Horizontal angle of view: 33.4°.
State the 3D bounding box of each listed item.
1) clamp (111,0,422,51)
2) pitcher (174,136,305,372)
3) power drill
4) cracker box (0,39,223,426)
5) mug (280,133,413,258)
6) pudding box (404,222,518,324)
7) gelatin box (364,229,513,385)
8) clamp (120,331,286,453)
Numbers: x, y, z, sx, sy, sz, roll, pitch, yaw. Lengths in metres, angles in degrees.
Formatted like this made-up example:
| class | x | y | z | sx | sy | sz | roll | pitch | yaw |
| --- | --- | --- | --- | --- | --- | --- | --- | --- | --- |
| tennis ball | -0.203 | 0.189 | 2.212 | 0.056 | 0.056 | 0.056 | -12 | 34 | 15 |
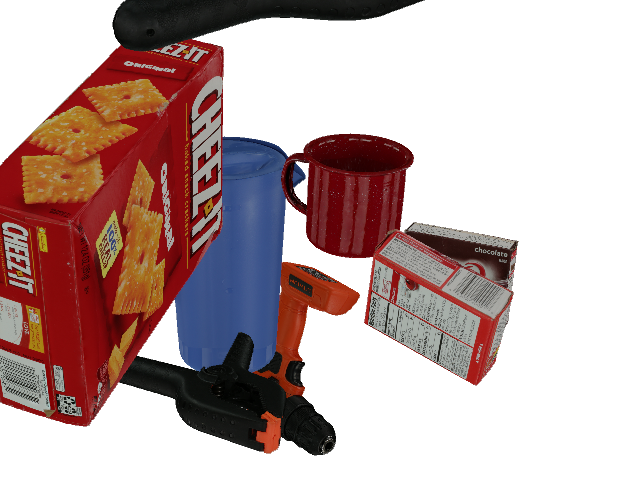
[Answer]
| class | x | y | z | sx | sy | sz | roll | pitch | yaw |
| --- | --- | --- | --- | --- | --- | --- | --- | --- | --- |
| clamp | -0.023 | -0.125 | 0.520 | 0.171 | 0.039 | 0.120 | -2 | 41 | 2 |
| pitcher | -0.112 | 0.018 | 1.143 | 0.149 | 0.243 | 0.144 | 22 | 31 | 39 |
| power drill | -0.023 | 0.132 | 1.225 | 0.057 | 0.188 | 0.185 | 14 | 10 | -45 |
| cracker box | -0.129 | -0.014 | 0.681 | 0.072 | 0.164 | 0.213 | 15 | 40 | 12 |
| mug | 0.019 | -0.040 | 0.913 | 0.117 | 0.081 | 0.093 | 14 | 28 | 21 |
| pudding box | 0.138 | 0.036 | 1.077 | 0.114 | 0.090 | 0.039 | 9 | 22 | 17 |
| gelatin box | 0.073 | 0.042 | 0.677 | 0.089 | 0.073 | 0.030 | 29 | 54 | 21 |
| clamp | -0.085 | 0.126 | 0.928 | 0.164 | 0.036 | 0.210 | -7 | 19 | -39 |
